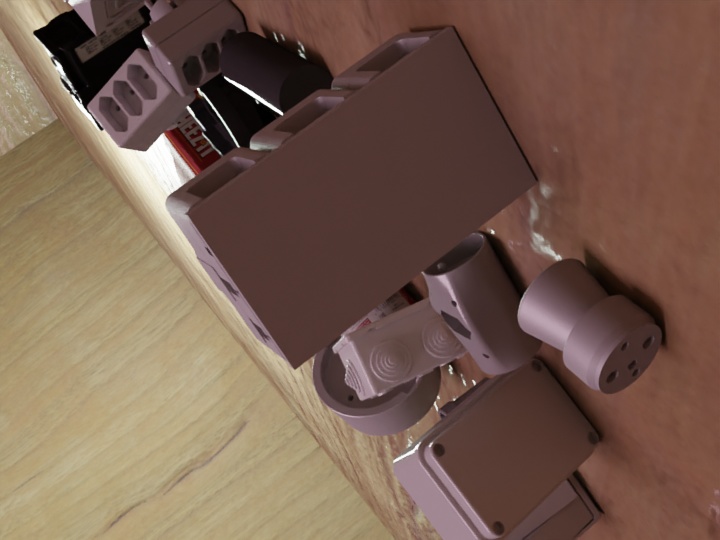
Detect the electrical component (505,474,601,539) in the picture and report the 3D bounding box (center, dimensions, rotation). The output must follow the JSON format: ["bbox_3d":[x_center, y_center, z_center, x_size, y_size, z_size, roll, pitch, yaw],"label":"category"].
[{"bbox_3d":[0.125,0.189,0.818,0.061,0.096,0.061,55,168,-9],"label":"electrical component"}]

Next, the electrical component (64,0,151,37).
[{"bbox_3d":[-0.209,-0.250,0.888,0.057,0.078,0.113,51,169,-3],"label":"electrical component"}]

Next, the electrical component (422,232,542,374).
[{"bbox_3d":[0.068,0.017,0.664,0.077,0.043,0.079,58,169,-22],"label":"electrical component"}]

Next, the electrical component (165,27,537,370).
[{"bbox_3d":[-0.005,-0.038,0.517,0.089,0.150,0.062,57,167,-20],"label":"electrical component"}]

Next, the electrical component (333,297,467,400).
[{"bbox_3d":[0.033,0.057,0.792,0.099,0.100,0.048,125,120,-78],"label":"electrical component"}]

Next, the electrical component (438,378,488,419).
[{"bbox_3d":[0.092,0.113,0.852,0.040,0.046,0.040,50,168,14],"label":"electrical component"}]

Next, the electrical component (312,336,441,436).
[{"bbox_3d":[0.019,0.093,0.943,0.108,0.108,0.060,44,171,40],"label":"electrical component"}]

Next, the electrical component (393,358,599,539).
[{"bbox_3d":[0.089,0.118,0.695,0.078,0.113,0.057,53,151,4],"label":"electrical component"}]

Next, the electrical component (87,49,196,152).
[{"bbox_3d":[-0.165,-0.133,0.866,0.047,0.066,0.077,50,-163,14],"label":"electrical component"}]

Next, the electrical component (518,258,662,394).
[{"bbox_3d":[0.110,0.027,0.518,0.055,0.045,0.045,43,165,39],"label":"electrical component"}]

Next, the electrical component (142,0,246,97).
[{"bbox_3d":[-0.132,-0.184,0.808,0.076,0.066,0.047,49,168,20],"label":"electrical component"}]
